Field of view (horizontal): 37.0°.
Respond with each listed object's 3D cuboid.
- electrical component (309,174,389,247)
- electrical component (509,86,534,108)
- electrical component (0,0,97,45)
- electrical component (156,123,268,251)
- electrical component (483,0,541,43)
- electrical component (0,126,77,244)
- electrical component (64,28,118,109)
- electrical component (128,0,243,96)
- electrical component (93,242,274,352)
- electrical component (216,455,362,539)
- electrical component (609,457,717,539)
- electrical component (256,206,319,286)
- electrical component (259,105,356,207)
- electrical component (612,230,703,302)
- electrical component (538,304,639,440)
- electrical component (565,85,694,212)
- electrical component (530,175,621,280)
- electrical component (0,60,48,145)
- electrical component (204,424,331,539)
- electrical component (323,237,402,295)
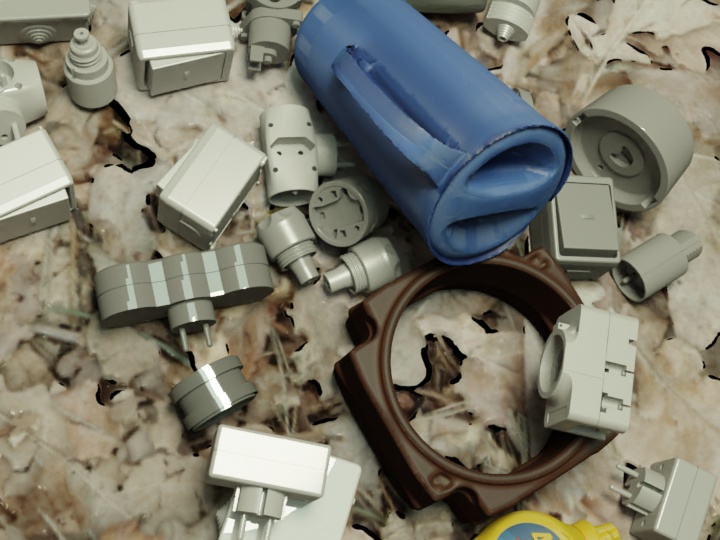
[{"bbox_3d":[-0.007,-0.051,0.898,0.055,0.055,0.047,51,31,6],"label":"electrical component"},{"bbox_3d":[0.120,-0.134,0.958,0.057,0.058,0.078,1,72,-9],"label":"electrical component"},{"bbox_3d":[-0.276,-0.239,0.906,0.100,0.048,0.099,-7,75,-14],"label":"electrical component"},{"bbox_3d":[-0.122,-0.074,0.883,0.061,0.061,0.096,32,69,-1],"label":"electrical component"},{"bbox_3d":[0.145,-0.248,1.005,0.043,0.043,0.081,23,70,-5],"label":"electrical component"},{"bbox_3d":[-0.276,-0.058,0.844,0.096,0.061,0.061,-28,81,-19],"label":"electrical component"},{"bbox_3d":[-0.223,-0.168,0.884,0.040,0.078,0.040,2,60,-4],"label":"electrical component"},{"bbox_3d":[-0.145,-0.190,0.913,0.096,0.061,0.061,-10,76,-15],"label":"electrical component"},{"bbox_3d":[-0.136,0.028,0.854,0.138,0.052,0.073,-10,76,-14],"label":"electrical component"},{"bbox_3d":[-0.056,0.182,0.826,0.100,0.048,0.099,19,70,-6],"label":"electrical component"},{"bbox_3d":[0.243,0.187,0.891,0.077,0.047,0.065,26,70,-4],"label":"electrical component"},{"bbox_3d":[-0.056,-0.018,0.891,0.043,0.043,0.062,-26,82,-18],"label":"electrical component"},{"bbox_3d":[-0.043,-0.098,0.917,0.079,0.043,0.077,-3,74,-14],"label":"electrical component"},{"bbox_3d":[0.270,-0.009,0.959,0.081,0.043,0.043,-29,81,-19],"label":"electrical component"},{"bbox_3d":[0.171,0.077,0.817,0.056,0.050,0.089,14,70,-9],"label":"electrical component"},{"bbox_3d":[0.243,-0.113,0.954,0.108,0.108,0.060,47,64,4],"label":"electrical component"},{"bbox_3d":[0.188,-0.044,0.942,0.062,0.061,0.096,2,73,-12],"label":"electrical component"},{"bbox_3d":[-0.291,-0.128,0.864,0.077,0.044,0.079,-14,54,-16],"label":"electrical component"},{"bbox_3d":[-0.071,0.159,0.777,0.083,0.047,0.075,13,71,-8],"label":"electrical component"},{"bbox_3d":[0.000,0.000,0.897,0.062,0.043,0.043,-23,79,-16],"label":"electrical component"}]
